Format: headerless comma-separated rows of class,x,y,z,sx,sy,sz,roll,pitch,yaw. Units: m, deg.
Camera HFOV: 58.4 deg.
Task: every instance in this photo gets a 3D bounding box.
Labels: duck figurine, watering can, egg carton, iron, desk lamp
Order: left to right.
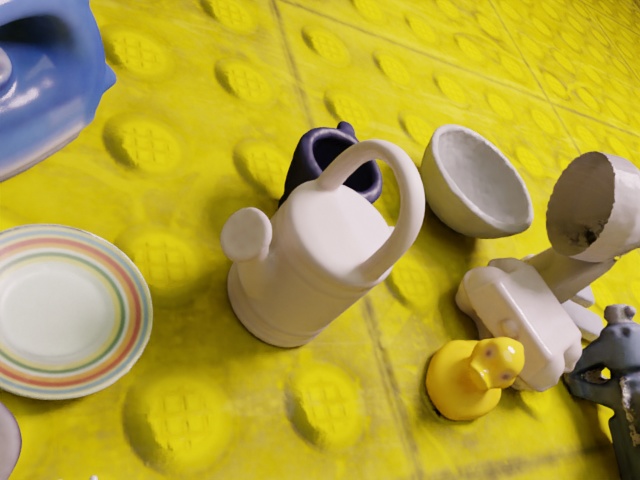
iron,-0.244,-0.118,0.391,0.119,0.141,0.258,38,42,-7
watering can,0.005,0.004,0.449,0.101,0.193,0.173,51,42,8
duck figurine,0.162,0.123,0.557,0.105,0.086,0.077,-21,71,-45
egg carton,0.221,0.091,0.641,0.107,0.069,0.150,-16,69,-44
desk lamp,0.338,0.009,0.689,0.204,0.213,0.118,23,46,-22

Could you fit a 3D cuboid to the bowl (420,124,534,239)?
bowl,0.185,-0.062,0.730,0.168,0.074,0.167,21,47,-24

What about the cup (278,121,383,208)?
cup,0.001,-0.058,0.569,0.092,0.094,0.118,26,45,-19

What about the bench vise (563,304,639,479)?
bench vise,0.376,0.155,0.598,0.122,0.219,0.207,-17,69,-44

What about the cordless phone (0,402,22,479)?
cordless phone,-0.201,0.067,0.246,0.148,0.184,0.094,36,43,-9
